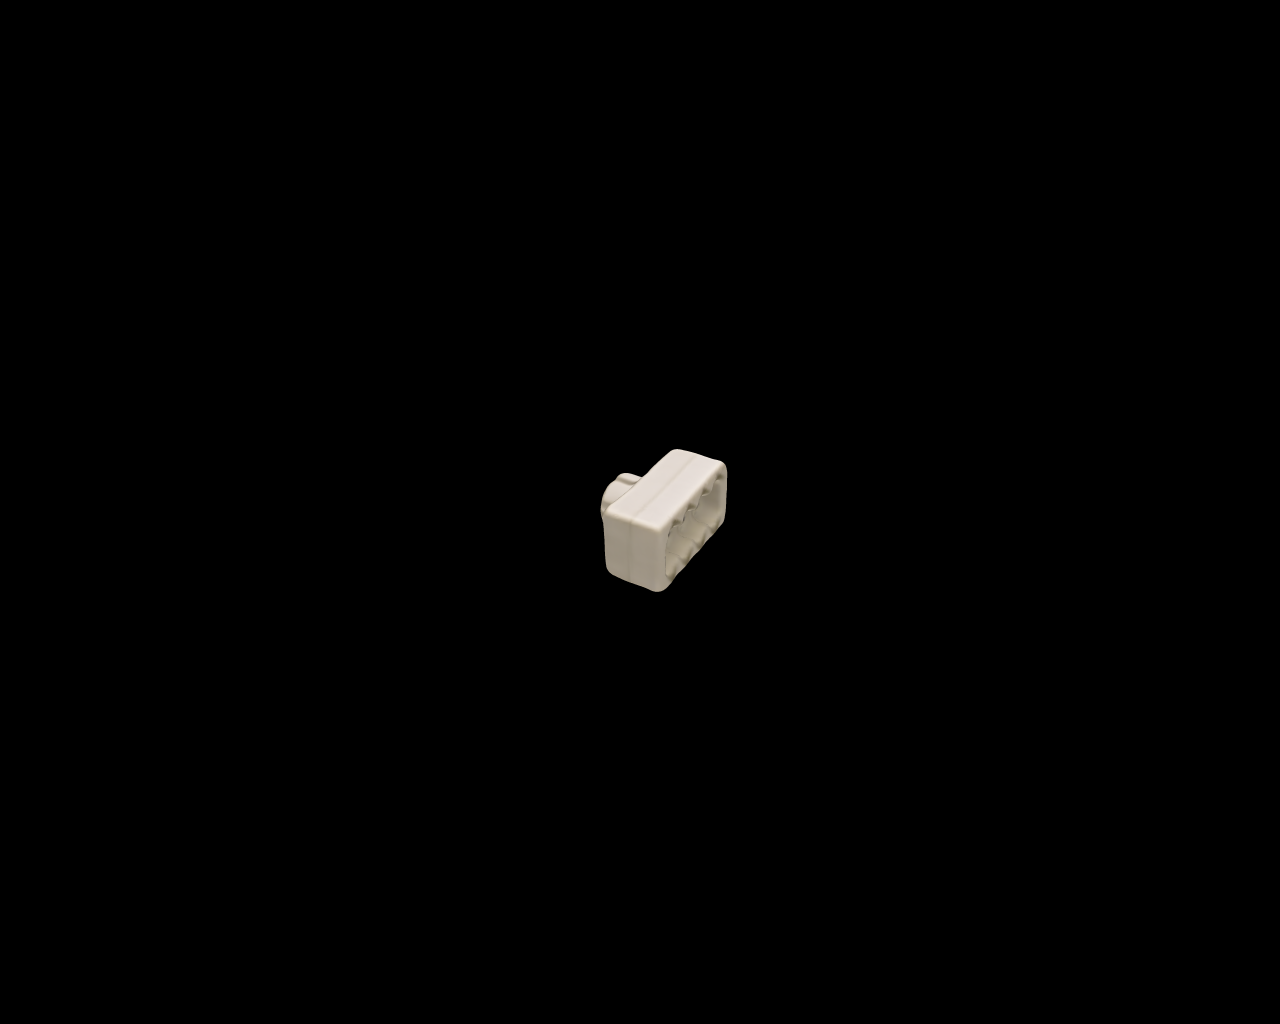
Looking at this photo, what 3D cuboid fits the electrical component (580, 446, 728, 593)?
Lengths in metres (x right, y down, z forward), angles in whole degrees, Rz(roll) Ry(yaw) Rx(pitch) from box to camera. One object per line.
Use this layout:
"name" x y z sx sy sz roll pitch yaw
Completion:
"electrical component" 0.001 -0.003 0.650 0.076 0.047 0.083 20 41 25
